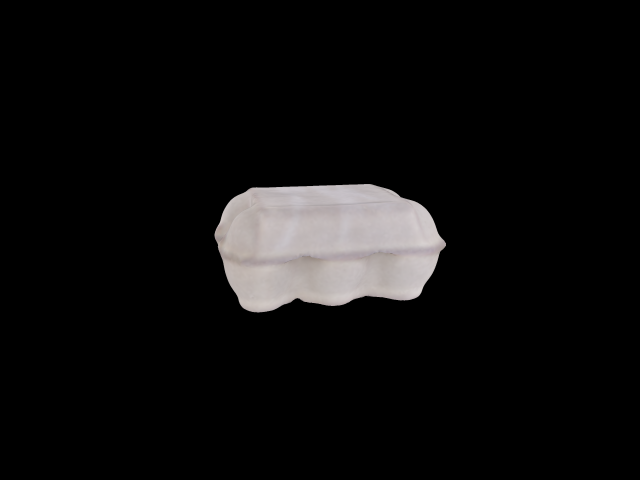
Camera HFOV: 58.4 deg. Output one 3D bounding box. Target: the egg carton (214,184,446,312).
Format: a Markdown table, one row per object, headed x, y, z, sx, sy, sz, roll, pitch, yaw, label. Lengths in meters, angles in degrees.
| x | y | z | sx | sy | sz | roll | pitch | yaw | label |
| --- | --- | --- | --- | --- | --- | --- | --- | --- | --- |
| 0.004 | 0.001 | 0.400 | 0.150 | 0.069 | 0.107 | -4 | 15 | -14 | egg carton |
